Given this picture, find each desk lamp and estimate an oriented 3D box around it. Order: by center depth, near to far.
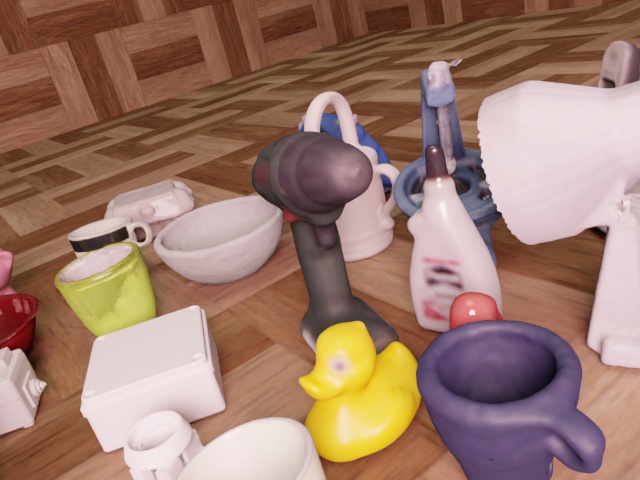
[{"bbox_3d":[0.230,-0.021,0.416,0.202,0.214,0.118,2,28,32],"label":"desk lamp"}]

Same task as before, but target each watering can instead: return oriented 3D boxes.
[{"bbox_3d":[0.016,-0.080,0.694,0.172,0.194,0.101,-7,25,17],"label":"watering can"}]

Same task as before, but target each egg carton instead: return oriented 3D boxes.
[{"bbox_3d":[-0.280,-0.046,0.946,0.150,0.069,0.107,-18,24,-9],"label":"egg carton"}]

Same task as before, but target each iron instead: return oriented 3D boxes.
[{"bbox_3d":[0.012,-0.134,0.885,0.119,0.142,0.257,-24,25,-20],"label":"iron"}]

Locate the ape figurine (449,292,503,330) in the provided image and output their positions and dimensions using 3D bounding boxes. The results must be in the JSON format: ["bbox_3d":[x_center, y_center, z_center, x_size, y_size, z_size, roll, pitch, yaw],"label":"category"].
[{"bbox_3d":[0.116,0.078,0.412,0.077,0.092,0.076,10,33,43],"label":"ape figurine"}]

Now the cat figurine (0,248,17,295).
[{"bbox_3d":[-0.460,0.047,0.780,0.127,0.118,0.067,4,30,37],"label":"cat figurine"}]

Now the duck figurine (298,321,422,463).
[{"bbox_3d":[0.027,0.099,0.424,0.105,0.086,0.077,-29,28,-30],"label":"duck figurine"}]

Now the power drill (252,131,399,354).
[{"bbox_3d":[0.005,0.002,0.501,0.076,0.209,0.229,-21,24,-15],"label":"power drill"}]

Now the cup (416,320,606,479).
[{"bbox_3d":[0.116,0.113,0.332,0.092,0.095,0.117,-23,25,-19],"label":"cup"}]

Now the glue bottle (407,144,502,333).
[{"bbox_3d":[0.107,0.002,0.487,0.077,0.173,0.037,2,29,33],"label":"glue bottle"}]

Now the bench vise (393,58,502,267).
[{"bbox_3d":[0.122,-0.084,0.612,0.121,0.220,0.207,-18,24,-9],"label":"bench vise"}]

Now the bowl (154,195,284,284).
[{"bbox_3d":[-0.118,0.008,0.725,0.167,0.075,0.167,-12,24,6],"label":"bowl"}]

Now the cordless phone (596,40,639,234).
[{"bbox_3d":[0.315,-0.101,0.581,0.094,0.185,0.147,-13,24,3],"label":"cordless phone"}]
